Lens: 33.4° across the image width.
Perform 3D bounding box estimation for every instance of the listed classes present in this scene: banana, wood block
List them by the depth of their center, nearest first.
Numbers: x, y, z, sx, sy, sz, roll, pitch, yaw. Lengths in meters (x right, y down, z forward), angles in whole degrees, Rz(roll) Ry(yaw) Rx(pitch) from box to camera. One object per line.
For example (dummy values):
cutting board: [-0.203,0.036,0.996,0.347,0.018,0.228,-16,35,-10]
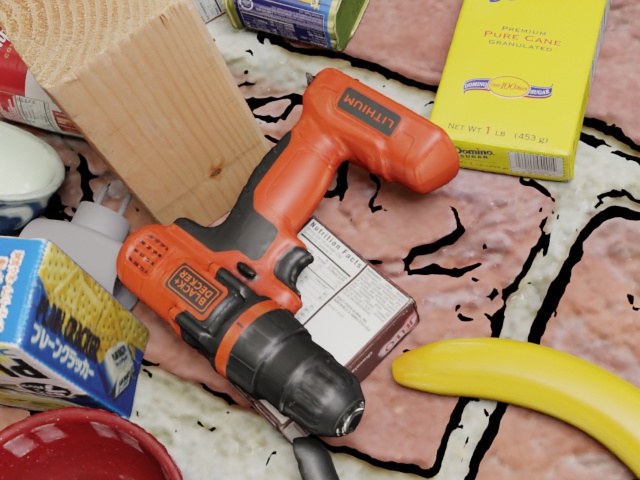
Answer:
banana: [0.136,0.097,0.600,0.198,0.037,0.069,31,75,23]
wood block: [-0.104,-0.091,0.642,0.091,0.206,0.090,-35,64,-4]

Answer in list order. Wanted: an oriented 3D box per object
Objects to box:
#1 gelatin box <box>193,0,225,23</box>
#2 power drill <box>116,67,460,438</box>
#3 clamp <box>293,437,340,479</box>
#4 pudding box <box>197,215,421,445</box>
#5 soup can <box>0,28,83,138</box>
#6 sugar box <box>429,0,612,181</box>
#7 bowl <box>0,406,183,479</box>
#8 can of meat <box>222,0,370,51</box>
gelatin box: [-0.098,-0.183,0.756,0.089,0.073,0.030,-30,63,-1]
power drill: [-0.004,0.001,0.621,0.185,0.057,0.187,35,76,27]
clamp: [0.017,0.192,0.582,0.172,0.039,0.120,28,92,17]
pudding box: [-0.009,0.054,0.652,0.113,0.039,0.090,-44,62,-11]
soup can: [-0.188,-0.112,0.748,0.102,0.068,0.068,15,71,18]
sugar box: [0.135,-0.128,0.694,0.093,0.048,0.176,10,71,17]
bowl: [-0.142,0.182,0.616,0.162,0.055,0.162,-5,66,11]
can of meat: [-0.008,-0.188,0.747,0.084,0.057,0.102,18,72,17]
